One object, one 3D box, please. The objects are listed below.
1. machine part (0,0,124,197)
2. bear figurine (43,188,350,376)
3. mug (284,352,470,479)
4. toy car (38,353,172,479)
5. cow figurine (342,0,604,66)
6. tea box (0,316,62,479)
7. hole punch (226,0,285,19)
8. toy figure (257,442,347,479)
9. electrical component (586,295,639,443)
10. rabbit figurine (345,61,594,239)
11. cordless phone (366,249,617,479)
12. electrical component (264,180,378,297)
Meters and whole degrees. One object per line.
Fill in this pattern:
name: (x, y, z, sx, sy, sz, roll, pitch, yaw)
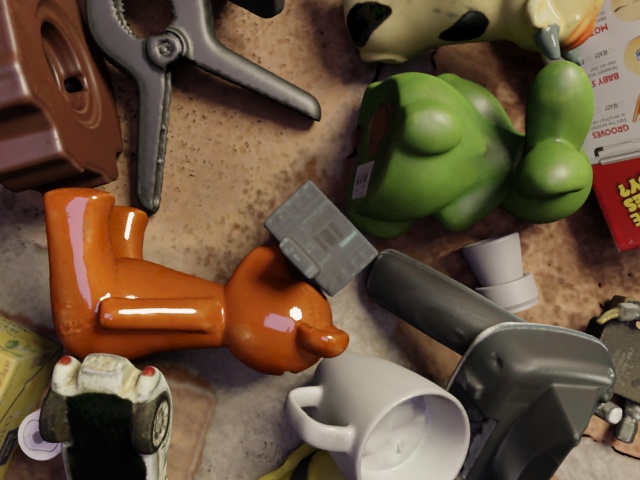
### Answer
machine part: (-0.193, -0.114, 0.369, 0.056, 0.179, 0.179, -13, 87, -2)
bear figurine: (-0.080, 0.032, 0.383, 0.196, 0.120, 0.132, -2, 84, 0)
mug: (0.025, 0.119, 0.364, 0.109, 0.107, 0.080, 6, 97, -24)
toy car: (-0.142, 0.160, 0.377, 0.074, 0.056, 0.201, 7, 117, 1)
cow figurine: (0.104, -0.171, 0.369, 0.195, 0.085, 0.127, -4, 97, 37)
tea box: (-0.287, 0.142, 0.410, 0.098, 0.068, 0.169, 26, 90, 4)
hole punch: (-0.055, -0.244, 0.392, 0.116, 0.142, 0.092, 29, 64, 14)
toy figure: (-0.033, 0.220, 0.388, 0.180, 0.089, 0.082, -30, 94, -2)
electrical component: (0.228, 0.094, 0.406, 0.078, 0.045, 0.102, 29, 89, 4)
rabbit figurine: (0.121, -0.063, 0.377, 0.170, 0.159, 0.121, 10, 78, -13)
cordless phone: (0.098, 0.099, 0.398, 0.184, 0.089, 0.146, 33, 128, 28)
electrical component: (-0.001, -0.001, 0.381, 0.048, 0.119, 0.075, -44, 85, -1)
